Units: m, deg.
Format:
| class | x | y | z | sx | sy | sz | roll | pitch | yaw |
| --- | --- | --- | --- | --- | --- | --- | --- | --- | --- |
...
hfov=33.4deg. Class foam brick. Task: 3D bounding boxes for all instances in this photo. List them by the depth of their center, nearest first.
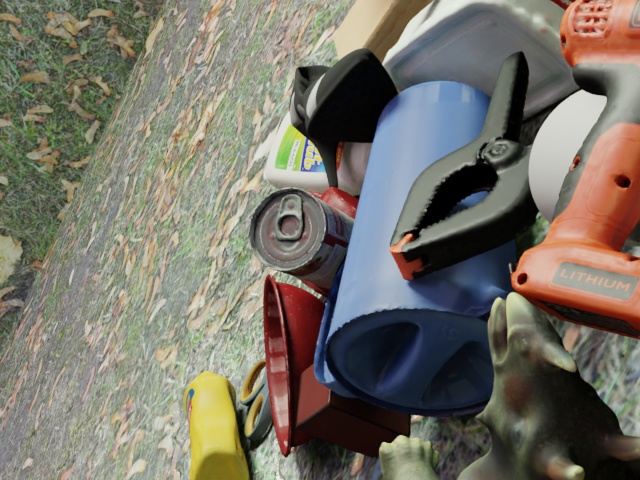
| class | x | y | z | sx | sy | sz | roll | pitch | yaw |
| --- | --- | --- | --- | --- | --- | --- | --- | --- | --- |
| foam brick | 0.027 | 0.131 | 0.846 | 0.051 | 0.078 | 0.053 | -42 | 33 | 44 |

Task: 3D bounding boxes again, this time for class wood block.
| class | x | y | z | sx | sy | sz | roll | pitch | yaw |
| --- | --- | --- | --- | --- | --- | --- | --- | --- | --- |
| wood block | 0.108 | -0.239 | 1.030 | 0.206 | 0.090 | 0.091 | -53 | 24 | 27 |

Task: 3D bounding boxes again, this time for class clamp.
| class | x | y | z | sx | sy | sz | roll | pitch | yaw |
| --- | --- | --- | --- | --- | --- | --- | --- | --- | --- |
| clamp | 0.132 | -0.048 | 0.696 | 0.209 | 0.036 | 0.165 | -45 | 38 | -22 |

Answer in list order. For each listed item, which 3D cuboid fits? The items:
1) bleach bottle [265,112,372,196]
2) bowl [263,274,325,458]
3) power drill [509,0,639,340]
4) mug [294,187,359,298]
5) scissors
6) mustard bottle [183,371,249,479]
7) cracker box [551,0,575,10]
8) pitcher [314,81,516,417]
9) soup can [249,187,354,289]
| class | x | y | z | sx | sy | sz | roll | pitch | yaw |
| --- | --- | --- | --- | --- | --- | --- | --- | --- | --- |
| bleach bottle | 0.027 | -0.094 | 1.106 | 0.251 | 0.068 | 0.102 | 4 | 71 | 65 |
| bowl | -0.014 | 0.108 | 0.943 | 0.162 | 0.055 | 0.162 | 176 | 90 | -81 |
| power drill | 0.185 | -0.041 | 0.529 | 0.185 | 0.057 | 0.187 | 11 | 76 | 46 |
| mug | 0.012 | -0.001 | 0.986 | 0.117 | 0.093 | 0.081 | 39 | 101 | 31 |
| scissors | -0.037 | 0.132 | 1.056 | 0.202 | 0.016 | 0.096 | -47 | 32 | 50 |
| mustard bottle | -0.110 | 0.196 | 1.105 | 0.191 | 0.058 | 0.096 | -109 | 15 | -62 |
| cracker box | 0.216 | -0.222 | 0.658 | 0.072 | 0.164 | 0.213 | -22 | 48 | 57 |
| pitcher | 0.076 | 0.003 | 0.798 | 0.145 | 0.149 | 0.242 | 85 | -169 | -49 |
| soup can | -0.006 | 0.001 | 0.885 | 0.069 | 0.102 | 0.068 | -5 | 77 | 24 |
